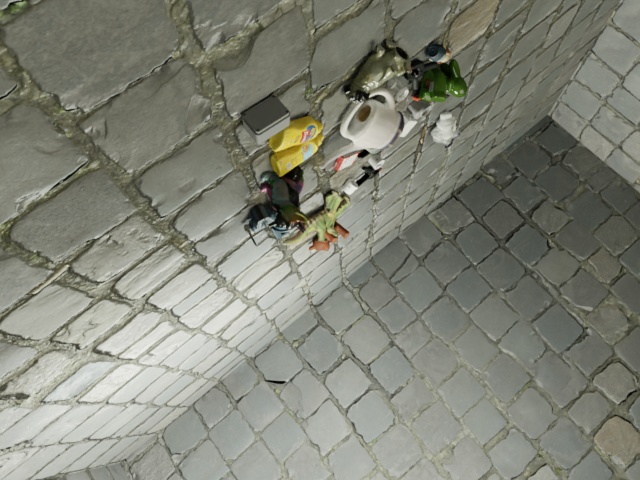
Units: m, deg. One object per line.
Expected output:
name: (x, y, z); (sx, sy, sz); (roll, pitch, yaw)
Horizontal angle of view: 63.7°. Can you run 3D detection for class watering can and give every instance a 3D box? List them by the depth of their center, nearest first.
watering can: (0.153, -0.365, 1.777); (0.223, 0.106, 0.342); (14, 124, -37)

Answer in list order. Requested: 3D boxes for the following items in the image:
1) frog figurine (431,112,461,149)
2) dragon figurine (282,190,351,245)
frog figurine: (0.580, -0.531, 2.417); (0.137, 0.125, 0.156); (-34, 127, 5)
dragon figurine: (0.007, -0.112, 2.216); (0.414, 0.123, 0.238); (-21, 136, -53)
